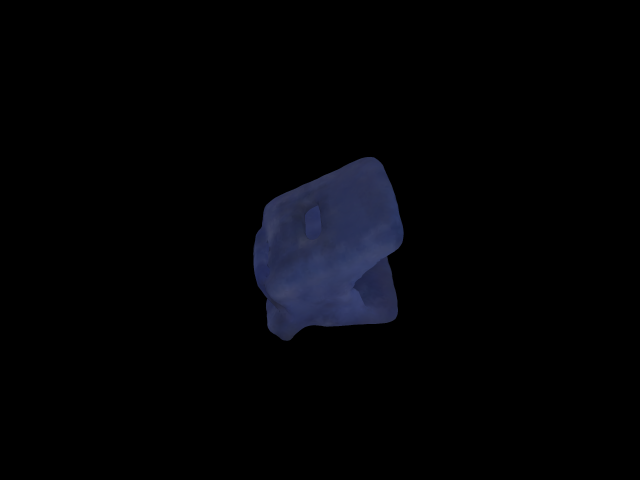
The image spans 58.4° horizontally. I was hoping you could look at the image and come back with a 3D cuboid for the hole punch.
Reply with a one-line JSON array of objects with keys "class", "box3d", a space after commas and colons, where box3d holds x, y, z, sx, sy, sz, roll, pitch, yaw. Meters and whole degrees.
[{"class": "hole punch", "box3d": [0.004, 0.001, 0.400, 0.101, 0.091, 0.108, -4, 39, -4]}]
